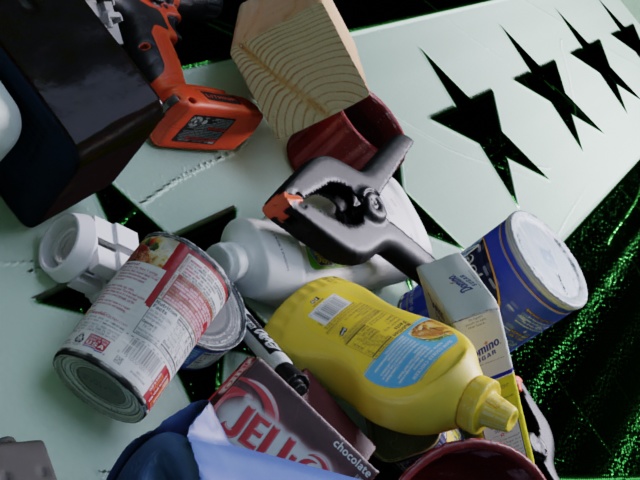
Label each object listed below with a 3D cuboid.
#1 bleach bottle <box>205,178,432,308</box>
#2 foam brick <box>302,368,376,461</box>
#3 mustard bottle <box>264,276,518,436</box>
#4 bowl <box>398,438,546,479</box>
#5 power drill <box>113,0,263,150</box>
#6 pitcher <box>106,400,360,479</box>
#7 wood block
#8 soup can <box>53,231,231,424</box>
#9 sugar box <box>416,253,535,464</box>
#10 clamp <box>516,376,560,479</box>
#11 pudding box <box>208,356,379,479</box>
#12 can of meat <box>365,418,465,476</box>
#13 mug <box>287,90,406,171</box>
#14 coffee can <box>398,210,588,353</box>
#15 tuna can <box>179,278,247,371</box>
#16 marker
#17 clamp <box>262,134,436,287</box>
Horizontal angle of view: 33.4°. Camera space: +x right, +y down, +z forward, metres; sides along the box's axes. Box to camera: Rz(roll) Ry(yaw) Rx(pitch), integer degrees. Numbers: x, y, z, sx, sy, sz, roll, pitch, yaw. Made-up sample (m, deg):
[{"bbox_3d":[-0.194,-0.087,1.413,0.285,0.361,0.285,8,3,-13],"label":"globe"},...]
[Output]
[{"bbox_3d":[-0.006,0.001,0.899,0.250,0.068,0.102,-7,64,-53],"label":"bleach bottle"},{"bbox_3d":[-0.010,0.142,0.748,0.078,0.051,0.052,50,32,-1],"label":"foam brick"},{"bbox_3d":[0.056,0.092,0.776,0.192,0.058,0.096,22,41,32],"label":"mustard bottle"},{"bbox_3d":[0.092,0.218,0.751,0.161,0.055,0.162,2,85,-26],"label":"bowl"},{"bbox_3d":[-0.125,-0.166,0.933,0.184,0.057,0.188,-5,57,-50],"label":"power drill"},{"bbox_3d":[-0.003,0.201,0.598,0.242,0.149,0.145,19,29,-31],"label":"pitcher"},{"bbox_3d":[-0.020,-0.176,0.976,0.091,0.090,0.206,61,9,-21],"label":"wood block"},{"bbox_3d":[-0.109,0.054,0.664,0.068,0.069,0.102,42,56,-13],"label":"soup can"},{"bbox_3d":[0.129,0.107,0.871,0.093,0.048,0.176,-117,-170,-60],"label":"sugar box"},{"bbox_3d":[0.177,0.193,0.952,0.120,0.039,0.171,30,32,-39],"label":"clamp"},{"bbox_3d":[-0.033,0.143,0.681,0.113,0.090,0.039,45,-13,-11],"label":"pudding box"},{"bbox_3d":[0.076,0.140,0.834,0.084,0.057,0.102,52,21,-47],"label":"can of meat"},{"bbox_3d":[0.031,-0.088,1.023,0.117,0.082,0.093,18,43,-42],"label":"mug"},{"bbox_3d":[0.156,0.054,0.973,0.102,0.140,0.103,33,35,-27],"label":"coffee can"},{"bbox_3d":[-0.095,0.049,0.756,0.086,0.034,0.086,33,35,-27],"label":"tuna can"},{"bbox_3d":[-0.038,0.079,0.755,0.020,0.020,0.121,28,7,-33],"label":"marker"},{"bbox_3d":[0.041,-0.014,0.878,0.209,0.036,0.164,-6,68,-50],"label":"clamp"}]
